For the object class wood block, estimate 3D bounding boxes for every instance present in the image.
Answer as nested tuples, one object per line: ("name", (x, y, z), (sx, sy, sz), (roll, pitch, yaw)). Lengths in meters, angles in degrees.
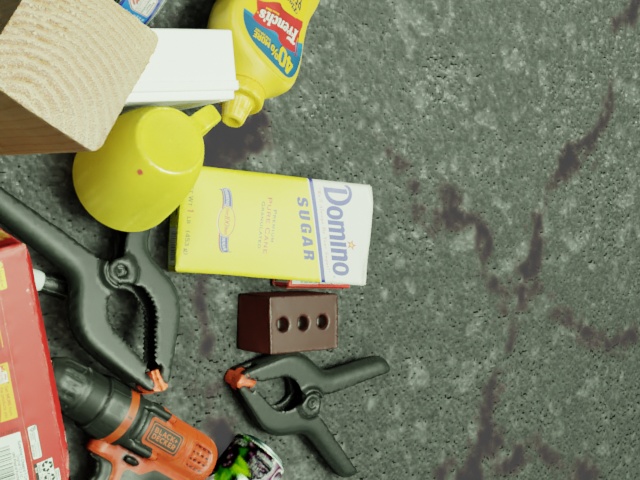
("wood block", (-0.211, -0.117, 0.729), (0.090, 0.207, 0.090), (36, 71, -33))

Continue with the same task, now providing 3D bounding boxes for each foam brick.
("foam brick", (-0.029, 0.074, 0.973), (0.078, 0.051, 0.053), (-2, 93, -37))

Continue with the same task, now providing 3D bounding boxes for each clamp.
("clamp", (-0.007, 0.142, 1.001), (0.171, 0.039, 0.120), (33, 71, -33))
("clamp", (-0.161, 0.020, 0.860), (0.164, 0.036, 0.210), (-28, 94, -35))

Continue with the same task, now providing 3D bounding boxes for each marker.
("marker", (-0.246, 0.024, 0.827), (0.120, 0.020, 0.020), (19, 80, -36))

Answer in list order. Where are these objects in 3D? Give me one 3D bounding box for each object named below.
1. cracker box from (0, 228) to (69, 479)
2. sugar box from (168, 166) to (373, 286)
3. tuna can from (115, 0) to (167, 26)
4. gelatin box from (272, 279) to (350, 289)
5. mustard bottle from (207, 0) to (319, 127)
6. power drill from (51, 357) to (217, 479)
("cracker box", (-0.238, 0.064, 0.698), (0.072, 0.214, 0.164), (-15, 109, -28))
("sugar box", (-0.042, -0.012, 0.935), (0.176, 0.048, 0.093), (4, 90, -18))
("tuna can", (-0.148, -0.208, 0.849), (0.033, 0.086, 0.086), (24, 78, -33))
("gelatin box", (-0.007, 0.001, 1.001), (0.073, 0.030, 0.089), (2, 91, -39))
("mustard bottle", (-0.052, -0.179, 0.911), (0.096, 0.058, 0.191), (43, 52, -44))
("power drill", (-0.186, 0.206, 0.857), (0.184, 0.057, 0.187), (38, 70, -32))
